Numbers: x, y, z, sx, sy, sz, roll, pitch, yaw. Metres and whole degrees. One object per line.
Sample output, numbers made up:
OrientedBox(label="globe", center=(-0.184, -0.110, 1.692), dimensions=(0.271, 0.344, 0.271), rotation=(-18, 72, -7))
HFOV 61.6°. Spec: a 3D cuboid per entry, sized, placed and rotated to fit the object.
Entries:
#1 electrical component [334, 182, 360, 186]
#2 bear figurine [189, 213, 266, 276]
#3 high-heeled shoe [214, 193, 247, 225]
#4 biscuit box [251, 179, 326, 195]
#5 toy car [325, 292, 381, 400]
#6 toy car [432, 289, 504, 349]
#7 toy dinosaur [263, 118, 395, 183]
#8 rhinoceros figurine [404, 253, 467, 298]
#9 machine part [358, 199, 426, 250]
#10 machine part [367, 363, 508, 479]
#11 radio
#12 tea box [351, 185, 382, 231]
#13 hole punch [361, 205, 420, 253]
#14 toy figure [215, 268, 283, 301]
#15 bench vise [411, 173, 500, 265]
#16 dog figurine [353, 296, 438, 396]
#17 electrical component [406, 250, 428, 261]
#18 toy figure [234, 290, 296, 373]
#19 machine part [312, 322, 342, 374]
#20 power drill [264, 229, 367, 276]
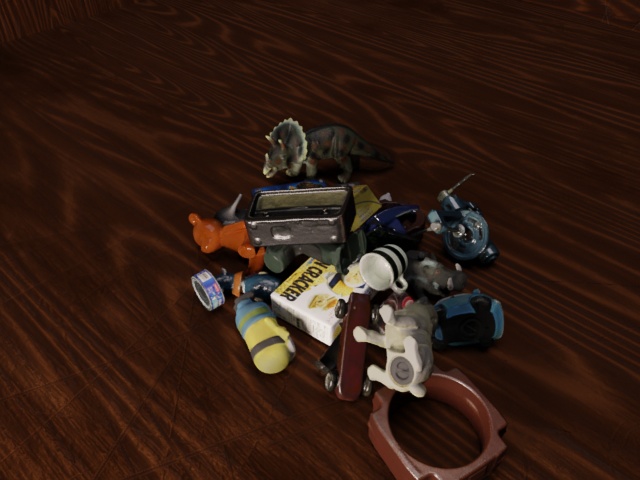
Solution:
OrientedBox(label="electrical component", center=(0.077, -0.127, 1.459), dimensions=(0.075, 0.047, 0.119), rotation=(-5, 44, -6))
OrientedBox(label="bear figurine", center=(-0.220, 0.007, 1.258), dimensions=(0.196, 0.120, 0.132), rotation=(5, 46, 8))
OrientedBox(label="high-heeled shoe", center=(-0.144, -0.040, 1.370), dimensions=(0.248, 0.145, 0.086), rotation=(17, 33, -25))
OrientedBox(label="biscuit box", center=(-0.079, -0.110, 1.427), dimensions=(0.203, 0.062, 0.059), rotation=(-10, 42, -12))
OrientedBox(label="toy car", center=(0.063, 0.202, 1.026), dimensions=(0.089, 0.053, 0.202), rotation=(9, 79, -12))
OrientedBox(label="toy car", center=(0.291, 0.160, 1.114), dimensions=(0.162, 0.109, 0.103), rotation=(-10, 19, 5))
OrientedBox(label="toy dinosaur", center=(0.020, -0.258, 1.495), dimensions=(0.405, 0.192, 0.131), rotation=(-15, 44, -15))
OrientedBox(label="rhinoceros figurine", center=(0.230, 0.074, 1.191), dimensions=(0.191, 0.111, 0.073), rotation=(17, 42, 29))
OrientedBox(label="machine part", center=(0.172, -0.036, 1.339), dimensions=(0.179, 0.055, 0.179), rotation=(-4, 36, 3))
OrientedBox(label="machine part", center=(0.200, 0.328, 0.928), dimensions=(0.201, 0.087, 0.202), rotation=(-22, 48, -22))
OrientedBox(label="radio", center=(-0.044, -0.051, 1.161), dimensions=(0.230, 0.073, 0.131), rotation=(-3, 34, 15))
OrientedBox(label="tea box", center=(0.064, -0.079, 1.309), dimensions=(0.098, 0.068, 0.170), rotation=(-42, 17, -11))
OrientedBox(label="hole punch", center=(0.156, -0.032, 1.196), dimensions=(0.116, 0.142, 0.092), rotation=(12, 76, -10))
OrientedBox(label="toy figure", center=(-0.160, 0.102, 1.197), dimensions=(0.155, 0.057, 0.064), rotation=(6, 45, 8))
OrientedBox(label="bench vise", center=(0.323, -0.043, 1.273), dimensions=(0.240, 0.129, 0.224), rotation=(4, 59, -46))
OrientedBox(label="dog figurine", center=(0.178, 0.190, 0.975), dimensions=(0.190, 0.121, 0.172), rotation=(2, 63, -47))
OrientedBox(label="electrical component", center=(0.221, 0.036, 1.259), dimensions=(0.063, 0.021, 0.094), rotation=(7, -1, 8))
OrientedBox(label="toy figure", center=(-0.119, 0.188, 1.087), dimensions=(0.089, 0.082, 0.180), rotation=(-37, 59, -10))
OrientedBox(label="machine part", center=(0.045, 0.210, 1.066), dimensions=(0.139, 0.084, 0.039), rotation=(-40, 24, -27))
OrientedBox(label="power drill", center=(-0.002, -0.004, 1.204), dimensions=(0.208, 0.085, 0.232), rotation=(18, 43, 28))
